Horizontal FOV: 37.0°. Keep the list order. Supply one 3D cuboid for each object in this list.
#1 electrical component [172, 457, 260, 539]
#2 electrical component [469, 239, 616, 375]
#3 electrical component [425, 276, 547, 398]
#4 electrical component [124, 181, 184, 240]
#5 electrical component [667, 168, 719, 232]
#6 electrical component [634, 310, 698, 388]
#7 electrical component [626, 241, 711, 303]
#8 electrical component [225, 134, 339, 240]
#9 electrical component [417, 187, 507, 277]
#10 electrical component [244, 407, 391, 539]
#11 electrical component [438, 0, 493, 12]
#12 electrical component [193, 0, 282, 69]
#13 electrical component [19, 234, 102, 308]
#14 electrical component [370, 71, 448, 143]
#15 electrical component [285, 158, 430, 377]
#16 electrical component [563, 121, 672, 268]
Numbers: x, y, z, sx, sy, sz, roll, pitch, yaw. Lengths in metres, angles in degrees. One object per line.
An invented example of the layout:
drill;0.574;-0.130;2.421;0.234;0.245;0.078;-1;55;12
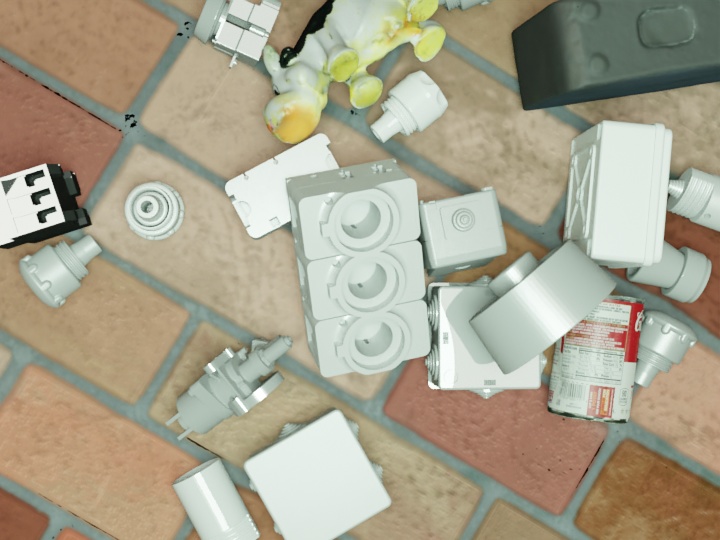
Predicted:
electrical component;-0.113;0.197;0.865;0.043;0.043;0.081;-28;91;-4
electrical component;0.130;0.021;0.806;0.108;0.108;0.060;-39;86;-4
electrical component;0.102;0.054;0.881;0.100;0.048;0.099;0;89;-4
electrical component;-0.166;-0.048;0.855;0.048;0.062;0.048;0;90;-5
electrical component;0.295;-0.057;0.899;0.081;0.043;0.043;19;88;-4
electrical component;0.247;0.068;0.895;0.048;0.048;0.062;28;94;-4
electrical component;0.257;-0.001;0.895;0.055;0.045;0.045;23;88;-4
electrical component;-0.058;-0.065;0.866;0.089;0.056;0.050;-28;91;-4
electrical component;0.078;-0.029;0.856;0.062;0.096;0.061;-12;91;-4
electrical component;-0.035;0.168;0.869;0.100;0.048;0.099;-30;92;-4
electrical component;0.077;-0.233;0.886;0.062;0.048;0.048;-23;91;3
electrical component;-0.102;-0.198;0.871;0.055;0.048;0.066;23;88;-11
electrical component;-0.236;-0.004;0.858;0.062;0.048;0.048;-38;92;-11
electrical component;0.037;-0.130;0.881;0.062;0.043;0.043;-40;92;-3
electrical component;0.000;0.000;0.834;0.089;0.061;0.150;-11;114;-11
electrical component;0.203;-0.058;0.860;0.056;0.109;0.108;5;89;-2
